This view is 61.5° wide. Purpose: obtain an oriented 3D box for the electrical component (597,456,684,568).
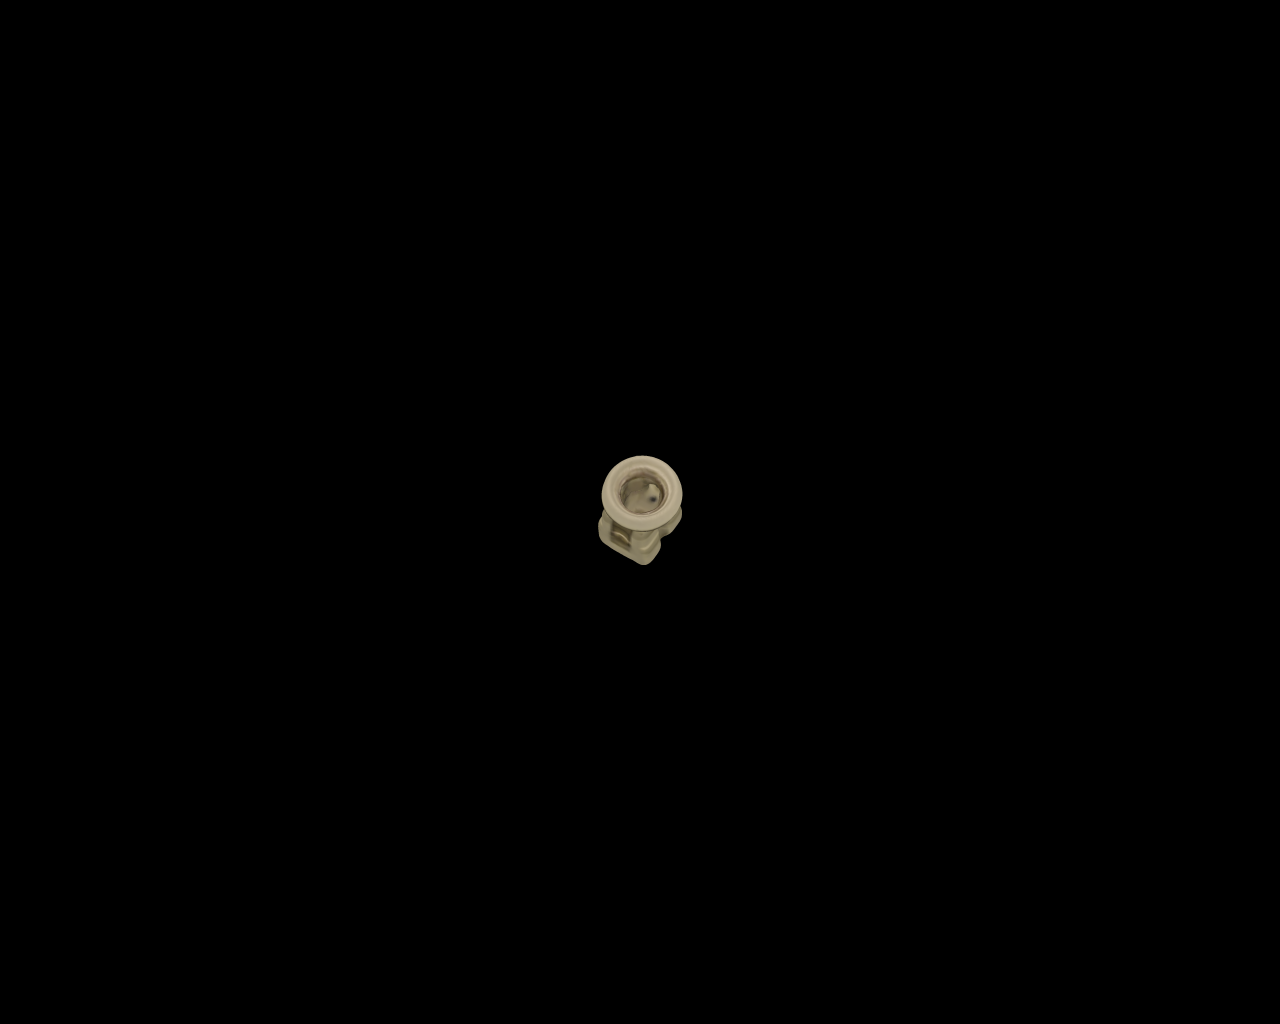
[{"bbox_3d":[0.001,-0.003,0.650,0.048,0.066,0.055,29,-24,14],"label":"electrical component"}]
